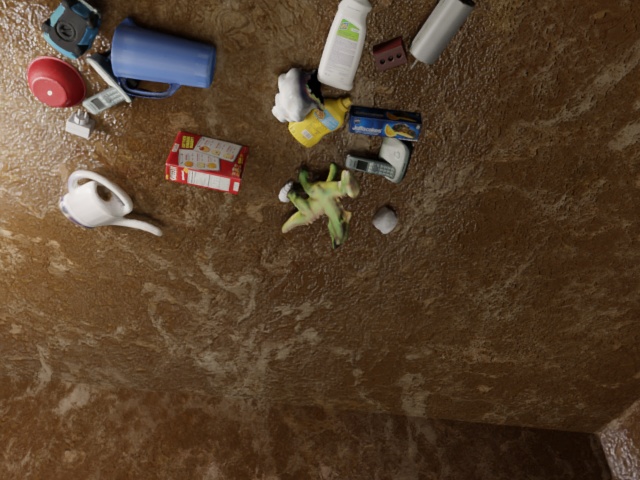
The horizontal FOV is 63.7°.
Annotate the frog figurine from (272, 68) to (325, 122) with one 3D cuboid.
[{"bbox_3d":[-0.077,-0.380,1.380,0.158,0.124,0.136,-15,100,30],"label":"frog figurine"}]

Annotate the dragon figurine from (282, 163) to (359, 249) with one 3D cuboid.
[{"bbox_3d":[0.005,-0.079,1.578,0.122,0.247,0.401,-3,140,-33],"label":"dragon figurine"}]

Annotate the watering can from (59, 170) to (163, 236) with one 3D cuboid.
[{"bbox_3d":[-0.709,-0.095,1.721,0.223,0.106,0.341,-19,132,24],"label":"watering can"}]
